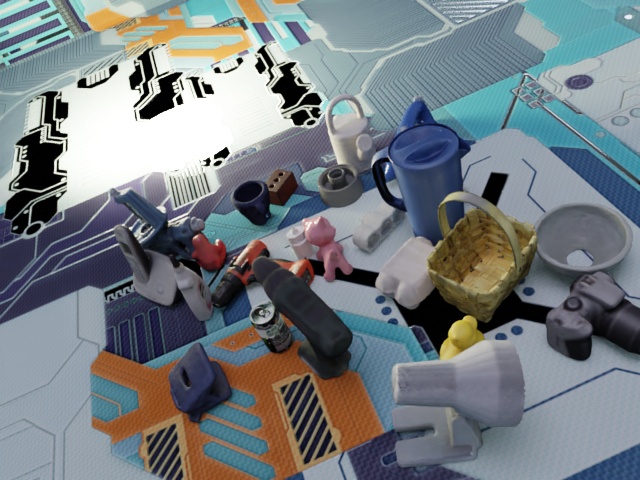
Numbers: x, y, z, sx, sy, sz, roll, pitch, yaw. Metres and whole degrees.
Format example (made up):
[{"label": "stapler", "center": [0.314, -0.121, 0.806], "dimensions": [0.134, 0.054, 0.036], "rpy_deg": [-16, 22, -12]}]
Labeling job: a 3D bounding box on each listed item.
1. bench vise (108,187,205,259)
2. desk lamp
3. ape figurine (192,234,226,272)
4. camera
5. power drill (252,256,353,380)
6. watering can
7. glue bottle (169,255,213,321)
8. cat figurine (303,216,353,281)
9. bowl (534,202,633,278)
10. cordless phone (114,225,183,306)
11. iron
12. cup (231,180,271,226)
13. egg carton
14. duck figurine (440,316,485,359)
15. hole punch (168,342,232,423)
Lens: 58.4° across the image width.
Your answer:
[{"label": "bench vise", "center": [-0.374, -0.052, 1.326], "dimensions": [0.207, 0.220, 0.121], "rpy_deg": [-17, 44, 5]}, {"label": "desk lamp", "center": [0.192, 0.240, 0.835], "dimensions": [0.203, 0.214, 0.118], "rpy_deg": [-12, 45, 10]}, {"label": "ape figurine", "center": [-0.259, 0.022, 1.303], "dimensions": [0.077, 0.092, 0.076], "rpy_deg": [-16, 45, 7]}, {"label": "camera", "center": [0.459, 0.129, 0.920], "dimensions": [0.143, 0.101, 0.136], "rpy_deg": [-39, 47, -17]}, {"label": "power drill", "center": [-0.022, 0.147, 1.009], "dimensions": [0.076, 0.209, 0.228], "rpy_deg": [-40, 47, -17]}, {"label": "watering can", "center": [0.075, -0.259, 1.369], "dimensions": [0.172, 0.194, 0.101], "rpy_deg": [27, 62, 38]}, {"label": "glue bottle", "center": [-0.270, 0.090, 1.183], "dimensions": [0.037, 0.173, 0.078], "rpy_deg": [-18, 44, 4]}, {"label": "cat figurine", "center": [0.011, 0.004, 1.198], "dimensions": [0.067, 0.118, 0.127], "rpy_deg": [-25, 44, -3]}, {"label": "bowl", "center": [0.473, 0.013, 1.044], "dimensions": [0.167, 0.075, 0.167], "rpy_deg": [-11, 45, 11]}, {"label": "cordless phone", "center": [-0.374, 0.051, 1.252], "dimensions": [0.147, 0.185, 0.094], "rpy_deg": [14, 55, 31]}, {"label": "iron", "center": [0.223, -0.260, 1.352], "dimensions": [0.118, 0.142, 0.258], "rpy_deg": [3, 50, 24]}, {"label": "cup", "center": [-0.146, -0.074, 1.349], "dimensions": [0.092, 0.095, 0.117], "rpy_deg": [-34, 45, -12]}, {"label": "egg carton", "center": [0.186, 0.063, 1.110], "dimensions": [0.107, 0.070, 0.150], "rpy_deg": [27, 62, 38]}, {"label": "duck figurine", "center": [0.239, 0.176, 0.969], "dimensions": [0.077, 0.086, 0.105], "rpy_deg": [17, 56, 33]}, {"label": "hole punch", "center": [-0.232, 0.263, 1.063], "dimensions": [0.101, 0.091, 0.108], "rpy_deg": [-31, 45, -10]}]
